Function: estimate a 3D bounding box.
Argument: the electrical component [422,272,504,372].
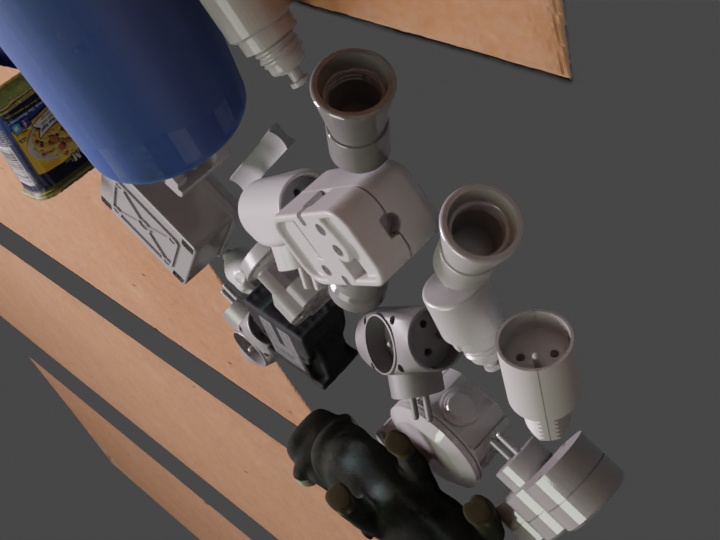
[{"bbox_3d":[0.067,0.030,0.639,0.040,0.040,0.078,21,148,48],"label":"electrical component"}]

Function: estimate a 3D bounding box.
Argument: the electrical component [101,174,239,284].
[{"bbox_3d":[-0.157,-0.054,0.883,0.108,0.056,0.108,46,159,1],"label":"electrical component"}]

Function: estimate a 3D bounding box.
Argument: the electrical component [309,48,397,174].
[{"bbox_3d":[-0.002,-0.080,0.569,0.044,0.044,0.065,38,163,19],"label":"electrical component"}]

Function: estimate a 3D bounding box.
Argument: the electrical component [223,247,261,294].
[{"bbox_3d":[-0.097,-0.003,0.894,0.061,0.035,0.035,32,156,55],"label":"electrical component"}]

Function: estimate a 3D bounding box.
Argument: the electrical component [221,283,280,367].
[{"bbox_3d":[-0.096,0.043,0.960,0.079,0.044,0.077,45,159,4],"label":"electrical component"}]

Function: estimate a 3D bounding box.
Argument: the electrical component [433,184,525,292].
[{"bbox_3d":[0.060,-0.014,0.574,0.044,0.044,0.065,42,163,10],"label":"electrical component"}]

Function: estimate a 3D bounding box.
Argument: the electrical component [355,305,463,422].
[{"bbox_3d":[0.035,0.063,0.726,0.077,0.044,0.079,-6,95,64],"label":"electrical component"}]

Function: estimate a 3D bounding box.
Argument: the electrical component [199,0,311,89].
[{"bbox_3d":[-0.053,-0.132,0.572,0.078,0.040,0.040,55,157,-21],"label":"electrical component"}]

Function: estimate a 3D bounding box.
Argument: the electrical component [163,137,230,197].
[{"bbox_3d":[-0.136,-0.106,0.751,0.089,0.056,0.050,42,158,11],"label":"electrical component"}]

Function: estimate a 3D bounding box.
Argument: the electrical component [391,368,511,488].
[{"bbox_3d":[0.065,0.113,0.775,0.080,0.051,0.080,39,158,19],"label":"electrical component"}]

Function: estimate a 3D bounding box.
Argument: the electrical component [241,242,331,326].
[{"bbox_3d":[-0.048,0.001,0.773,0.057,0.058,0.078,47,177,7],"label":"electrical component"}]

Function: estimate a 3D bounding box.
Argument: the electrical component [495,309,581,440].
[{"bbox_3d":[0.106,0.064,0.623,0.043,0.043,0.081,30,153,36],"label":"electrical component"}]

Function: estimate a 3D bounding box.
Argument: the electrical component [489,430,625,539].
[{"bbox_3d":[0.117,0.137,0.720,0.074,0.052,0.138,43,159,9],"label":"electrical component"}]

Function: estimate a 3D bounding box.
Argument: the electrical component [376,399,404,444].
[{"bbox_3d":[0.040,0.124,0.848,0.040,0.046,0.040,38,157,19],"label":"electrical component"}]

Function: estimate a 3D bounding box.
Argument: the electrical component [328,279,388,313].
[{"bbox_3d":[0.000,0.000,0.712,0.040,0.040,0.046,39,151,19],"label":"electrical component"}]

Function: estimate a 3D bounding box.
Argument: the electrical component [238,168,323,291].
[{"bbox_3d":[-0.042,-0.024,0.709,0.077,0.043,0.079,3,112,64],"label":"electrical component"}]

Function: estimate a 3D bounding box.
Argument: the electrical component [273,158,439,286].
[{"bbox_3d":[-0.001,-0.030,0.630,0.053,0.059,0.095,54,158,-18],"label":"electrical component"}]
